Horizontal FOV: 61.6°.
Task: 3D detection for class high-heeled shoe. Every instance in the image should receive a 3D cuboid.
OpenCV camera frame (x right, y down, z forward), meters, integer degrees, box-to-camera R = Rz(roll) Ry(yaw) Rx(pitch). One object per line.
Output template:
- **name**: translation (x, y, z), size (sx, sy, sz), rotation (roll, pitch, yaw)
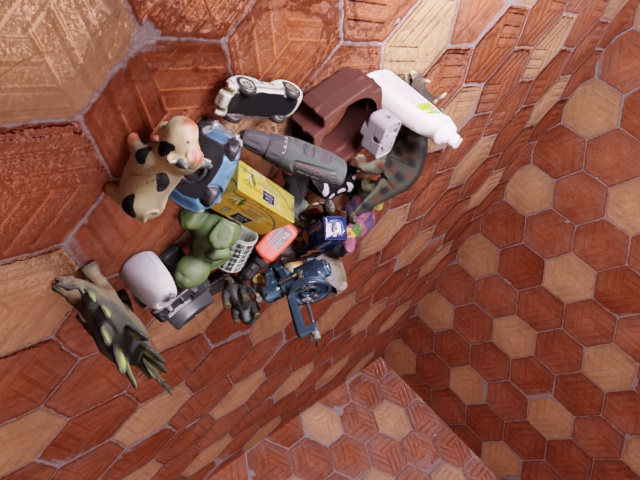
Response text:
- **high-heeled shoe**: translation (0.030, -0.168, 1.326), size (0.145, 0.086, 0.248), rotation (-52, 159, -7)

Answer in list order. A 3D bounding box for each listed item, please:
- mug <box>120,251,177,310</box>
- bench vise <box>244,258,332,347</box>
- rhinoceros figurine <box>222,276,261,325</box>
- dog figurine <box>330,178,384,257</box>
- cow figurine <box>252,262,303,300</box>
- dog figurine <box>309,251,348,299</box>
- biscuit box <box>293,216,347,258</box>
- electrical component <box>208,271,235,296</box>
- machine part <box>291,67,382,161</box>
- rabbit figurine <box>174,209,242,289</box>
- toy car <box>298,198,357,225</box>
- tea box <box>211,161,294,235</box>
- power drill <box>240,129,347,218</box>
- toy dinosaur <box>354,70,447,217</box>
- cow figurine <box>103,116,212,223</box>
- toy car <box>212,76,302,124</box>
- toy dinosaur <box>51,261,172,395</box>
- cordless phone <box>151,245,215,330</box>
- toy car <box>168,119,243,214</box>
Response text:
- **mug**: translation (-0.342, 0.095, 1.075), size (0.081, 0.107, 0.109), rotation (-5, 132, -56)
- **bench vise**: translation (-0.060, 0.156, 1.386), size (0.224, 0.241, 0.128), rotation (-19, 148, 1)
- **rhinoceros figurine**: translation (-0.211, 0.168, 1.441), size (0.073, 0.112, 0.190), rotation (-24, 142, -2)
- **dog figurine**: translation (0.091, -0.054, 1.484), size (0.219, 0.109, 0.191), rotation (-54, 167, -51)
- **cow figurine**: translation (-0.119, 0.115, 1.549), size (0.167, 0.068, 0.098), rotation (-32, 154, -31)
- **dog figurine**: translation (0.037, 0.056, 1.540), size (0.190, 0.173, 0.121), rotation (-57, 154, -26)
- **biscuit box**: translation (-0.003, -0.004, 1.309), size (0.063, 0.059, 0.202), rotation (1, 165, -23)
- **electrical component**: translation (-0.263, 0.116, 1.330), size (0.102, 0.045, 0.078), rotation (-29, 151, -35)
- **machine part**: translation (0.036, -0.256, 1.166), size (0.201, 0.087, 0.201), rotation (-39, 158, -15)
- **rabbit figurine**: translation (-0.246, 0.019, 1.109), size (0.170, 0.121, 0.159), rotation (-59, 177, 3)
- **toy car**: translation (0.017, -0.065, 1.303), size (0.089, 0.053, 0.202), rotation (-9, 167, 25)
- **tea box**: translation (-0.138, -0.079, 1.070), size (0.098, 0.068, 0.169), rotation (-20, 149, 32)
- **power drill**: translation (-0.074, -0.138, 1.123), size (0.232, 0.086, 0.207), rotation (11, 143, -15)
- **toy dinosaur**: translation (0.199, -0.203, 1.341), size (0.131, 0.192, 0.404), rotation (4, 105, -51)
- **cow figurine**: translation (-0.253, -0.111, 0.852), size (0.195, 0.127, 0.085), rotation (-53, 160, 24)
- **toy car**: translation (-0.109, -0.251, 0.962), size (0.201, 0.056, 0.073), rotation (-14, 148, -50)
- **toy dinosaur**: translation (-0.385, 0.189, 1.043), size (0.105, 0.199, 0.470), rotation (-36, 154, -15)
- **cordless phone**: translation (-0.325, 0.100, 1.179), size (0.146, 0.089, 0.184), rotation (-39, 145, -14)
- **toy car**: translation (-0.205, -0.131, 0.959), size (0.161, 0.109, 0.103), rotation (-59, 180, 2)
